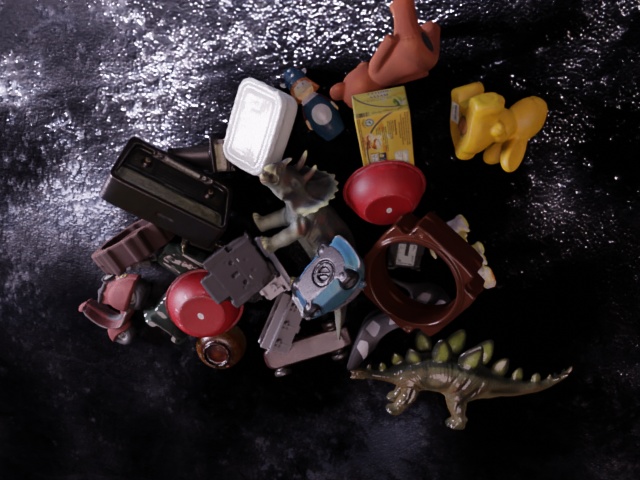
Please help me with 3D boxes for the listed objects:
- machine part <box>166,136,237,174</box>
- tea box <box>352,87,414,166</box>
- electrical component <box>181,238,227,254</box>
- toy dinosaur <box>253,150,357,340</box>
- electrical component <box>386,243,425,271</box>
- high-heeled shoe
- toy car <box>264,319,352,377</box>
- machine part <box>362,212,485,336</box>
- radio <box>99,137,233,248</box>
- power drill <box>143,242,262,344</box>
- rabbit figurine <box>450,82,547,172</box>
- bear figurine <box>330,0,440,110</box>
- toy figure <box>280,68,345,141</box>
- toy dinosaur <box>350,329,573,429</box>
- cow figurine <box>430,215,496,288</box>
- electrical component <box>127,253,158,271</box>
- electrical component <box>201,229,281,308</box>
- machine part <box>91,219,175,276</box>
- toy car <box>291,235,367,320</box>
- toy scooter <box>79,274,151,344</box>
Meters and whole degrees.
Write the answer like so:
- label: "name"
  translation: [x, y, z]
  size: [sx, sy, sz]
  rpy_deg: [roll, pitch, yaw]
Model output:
- label: "machine part"
  translation: [-0.240, -0.166, 1.074]
  size: [0.139, 0.039, 0.084]
  rpy_deg: [-5, 117, 4]
- label: "tea box"
  translation: [0.118, -0.187, 0.983]
  size: [0.098, 0.068, 0.169]
  rpy_deg: [-8, 141, 6]
- label: "electrical component"
  translation: [-0.242, -0.002, 1.113]
  size: [0.102, 0.078, 0.045]
  rpy_deg: [14, 134, -7]
- label: "toy dinosaur"
  translation: [0.001, 0.003, 1.078]
  size: [0.192, 0.131, 0.404]
  rpy_deg: [-32, 112, 8]
- label: "electrical component"
  translation: [0.174, 0.004, 1.084]
  size: [0.075, 0.048, 0.119]
  rpy_deg: [2, 122, 4]
- label: "high-heeled shoe"
  translation: [0.167, 0.190, 1.136]
  size: [0.145, 0.086, 0.248]
  rpy_deg: [27, 97, 4]
- label: "toy car"
  translation: [-0.028, 0.237, 1.190]
  size: [0.202, 0.053, 0.089]
  rpy_deg: [-20, 86, 9]
- label: "machine part"
  translation: [0.186, 0.065, 1.008]
  size: [0.201, 0.087, 0.201]
  rpy_deg: [43, 127, 5]
- label: "radio"
  translation: [-0.283, -0.090, 1.022]
  size: [0.229, 0.131, 0.073]
  rpy_deg: [28, 132, -23]
- label: "power drill"
  translation: [-0.268, 0.125, 1.156]
  size: [0.232, 0.086, 0.207]
  rpy_deg: [35, 112, -9]
- label: "rabbit figurine"
  translation: [0.336, -0.207, 0.981]
  size: [0.173, 0.122, 0.162]
  rpy_deg: [-13, 112, -11]
- label: "bear figurine"
  translation: [0.115, -0.316, 0.969]
  size: [0.120, 0.132, 0.196]
  rpy_deg: [23, 146, -37]
- label: "toy figure"
  translation: [-0.014, -0.261, 1.015]
  size: [0.064, 0.058, 0.154]
  rpy_deg: [-43, 102, -22]
- label: "toy dinosaur"
  translation: [0.300, 0.300, 1.165]
  size: [0.472, 0.105, 0.198]
  rpy_deg: [8, 106, -4]
- label: "cow figurine"
  translation: [0.287, 0.039, 1.090]
  size: [0.098, 0.068, 0.167]
  rpy_deg: [-28, 102, 19]
- label: "electrical component"
  translation: [-0.396, 0.046, 1.143]
  size: [0.094, 0.063, 0.021]
  rpy_deg: [-4, 110, 7]
- label: "electrical component"
  translation: [-0.161, 0.062, 1.042]
  size: [0.134, 0.058, 0.115]
  rpy_deg: [-38, 98, -1]
- label: "machine part"
  translation: [-0.362, 0.002, 1.073]
  size: [0.179, 0.179, 0.056]
  rpy_deg: [-27, 109, 13]
- label: "toy car"
  translation: [0.028, 0.081, 1.003]
  size: [0.103, 0.109, 0.161]
  rpy_deg: [26, 109, -44]
- label: "toy scooter"
  translation: [-0.455, 0.139, 1.177]
  size: [0.135, 0.075, 0.183]
  rpy_deg: [23, 114, -3]
